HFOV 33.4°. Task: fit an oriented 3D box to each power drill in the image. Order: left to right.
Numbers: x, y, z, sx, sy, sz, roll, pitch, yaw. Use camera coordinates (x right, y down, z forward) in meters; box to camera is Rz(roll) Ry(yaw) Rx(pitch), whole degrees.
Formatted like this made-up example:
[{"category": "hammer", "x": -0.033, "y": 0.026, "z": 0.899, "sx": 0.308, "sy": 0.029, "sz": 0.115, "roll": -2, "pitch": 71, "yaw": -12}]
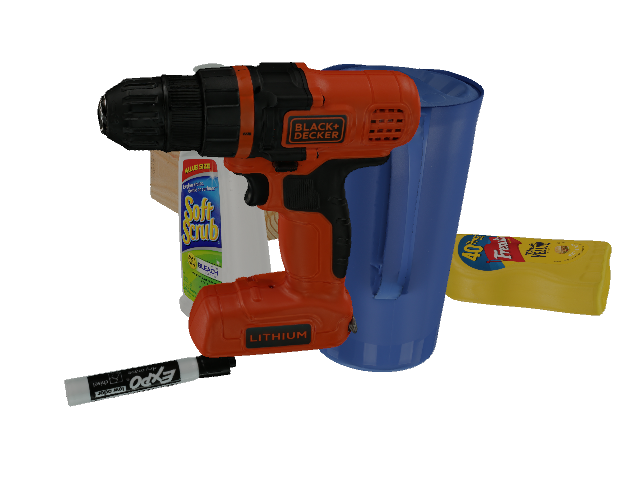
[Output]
[{"category": "power drill", "x": -0.039, "y": -0.017, "z": 0.642, "sx": 0.184, "sy": 0.188, "sz": 0.057, "roll": -2, "pitch": 36, "yaw": -13}]

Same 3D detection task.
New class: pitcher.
[{"category": "pitcher", "x": 0.054, "y": -0.014, "z": 0.869, "sx": 0.145, "sy": 0.243, "sz": 0.148, "roll": 23, "pitch": 29, "yaw": 38}]

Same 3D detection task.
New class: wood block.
[{"category": "wood block", "x": -0.119, "y": -0.070, "z": 1.286, "sx": 0.090, "sy": 0.090, "sz": 0.206, "roll": -12, "pitch": 24, "yaw": -33}]

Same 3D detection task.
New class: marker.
[{"category": "marker", "x": -0.119, "y": 0.096, "z": 0.756, "sx": 0.121, "sy": 0.020, "sz": 0.020, "roll": -10, "pitch": 3, "yaw": -16}]

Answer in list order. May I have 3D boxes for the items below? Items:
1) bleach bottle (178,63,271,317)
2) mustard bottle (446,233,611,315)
[{"category": "bleach bottle", "x": -0.096, "y": -0.040, "z": 0.990, "sx": 0.067, "sy": 0.251, "sz": 0.103, "roll": -23, "pitch": 31, "yaw": -36}, {"category": "mustard bottle", "x": 0.173, "y": 0.028, "z": 1.006, "sx": 0.192, "sy": 0.058, "sz": 0.096, "roll": 4, "pitch": 27, "yaw": 19}]
